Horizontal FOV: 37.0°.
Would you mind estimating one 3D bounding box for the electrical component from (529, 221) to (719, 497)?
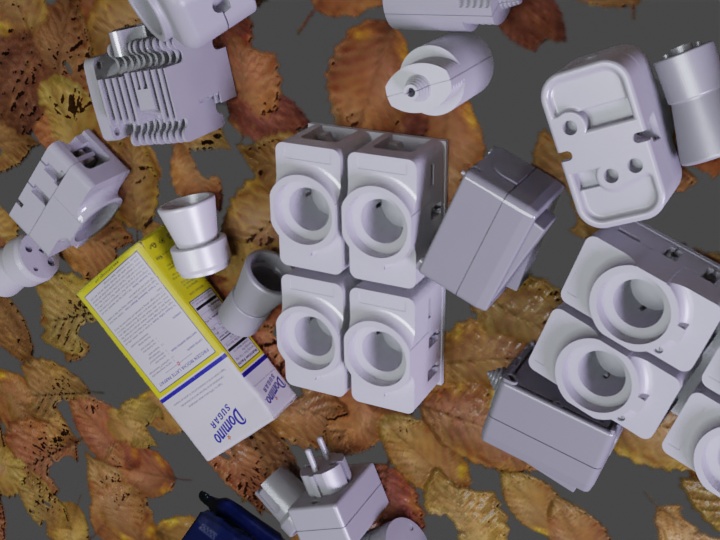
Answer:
[{"bbox_3d":[0.207,0.060,0.653,0.186,0.060,0.105,32,123,20],"label":"electrical component"}]

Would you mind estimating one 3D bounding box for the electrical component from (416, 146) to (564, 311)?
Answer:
[{"bbox_3d":[0.085,-0.020,0.696,0.061,0.062,0.096,32,123,13],"label":"electrical component"}]

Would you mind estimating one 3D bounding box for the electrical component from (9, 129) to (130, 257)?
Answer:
[{"bbox_3d":[-0.230,-0.058,0.860,0.055,0.050,0.089,45,125,4],"label":"electrical component"}]

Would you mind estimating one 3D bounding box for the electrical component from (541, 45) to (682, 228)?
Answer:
[{"bbox_3d":[0.151,-0.080,0.634,0.054,0.059,0.095,-12,105,33],"label":"electrical component"}]

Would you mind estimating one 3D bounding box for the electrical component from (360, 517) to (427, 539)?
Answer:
[{"bbox_3d":[0.062,0.253,0.837,0.074,0.052,0.138,-32,94,35],"label":"electrical component"}]

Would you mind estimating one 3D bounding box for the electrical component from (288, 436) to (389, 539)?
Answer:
[{"bbox_3d":[-0.023,0.168,0.837,0.047,0.066,0.076,-13,105,33],"label":"electrical component"}]

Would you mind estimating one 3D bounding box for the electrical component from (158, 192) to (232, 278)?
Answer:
[{"bbox_3d":[-0.125,-0.027,0.820,0.045,0.045,0.055,-4,110,30],"label":"electrical component"}]

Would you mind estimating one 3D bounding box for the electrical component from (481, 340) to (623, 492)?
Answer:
[{"bbox_3d":[0.127,0.097,0.726,0.096,0.062,0.061,25,121,17],"label":"electrical component"}]

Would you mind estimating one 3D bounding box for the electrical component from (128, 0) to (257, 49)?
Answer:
[{"bbox_3d":[-0.121,-0.190,0.709,0.095,0.059,0.053,43,163,38],"label":"electrical component"}]

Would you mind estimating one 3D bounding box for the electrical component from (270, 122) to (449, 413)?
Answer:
[{"bbox_3d":[0.000,0.000,0.753,0.105,0.060,0.186,11,116,25],"label":"electrical component"}]

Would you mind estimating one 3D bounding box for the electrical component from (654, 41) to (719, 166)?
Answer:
[{"bbox_3d":[0.194,-0.097,0.615,0.044,0.044,0.065,-18,97,34],"label":"electrical component"}]

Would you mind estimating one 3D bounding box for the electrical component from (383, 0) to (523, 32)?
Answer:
[{"bbox_3d":[0.059,-0.167,0.655,0.081,0.043,0.043,8,115,26],"label":"electrical component"}]

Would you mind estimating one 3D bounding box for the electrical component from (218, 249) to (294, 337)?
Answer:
[{"bbox_3d":[-0.081,0.021,0.820,0.044,0.044,0.065,44,130,5],"label":"electrical component"}]

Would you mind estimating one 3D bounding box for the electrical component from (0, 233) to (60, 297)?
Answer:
[{"bbox_3d":[-0.291,-0.005,0.922,0.055,0.045,0.045,-19,101,34],"label":"electrical component"}]

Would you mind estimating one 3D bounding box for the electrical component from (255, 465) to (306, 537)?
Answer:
[{"bbox_3d":[-0.058,0.189,0.884,0.046,0.040,0.040,44,125,12],"label":"electrical component"}]

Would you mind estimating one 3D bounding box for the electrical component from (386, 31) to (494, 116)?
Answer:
[{"bbox_3d":[0.048,-0.118,0.661,0.043,0.081,0.043,12,117,24],"label":"electrical component"}]
